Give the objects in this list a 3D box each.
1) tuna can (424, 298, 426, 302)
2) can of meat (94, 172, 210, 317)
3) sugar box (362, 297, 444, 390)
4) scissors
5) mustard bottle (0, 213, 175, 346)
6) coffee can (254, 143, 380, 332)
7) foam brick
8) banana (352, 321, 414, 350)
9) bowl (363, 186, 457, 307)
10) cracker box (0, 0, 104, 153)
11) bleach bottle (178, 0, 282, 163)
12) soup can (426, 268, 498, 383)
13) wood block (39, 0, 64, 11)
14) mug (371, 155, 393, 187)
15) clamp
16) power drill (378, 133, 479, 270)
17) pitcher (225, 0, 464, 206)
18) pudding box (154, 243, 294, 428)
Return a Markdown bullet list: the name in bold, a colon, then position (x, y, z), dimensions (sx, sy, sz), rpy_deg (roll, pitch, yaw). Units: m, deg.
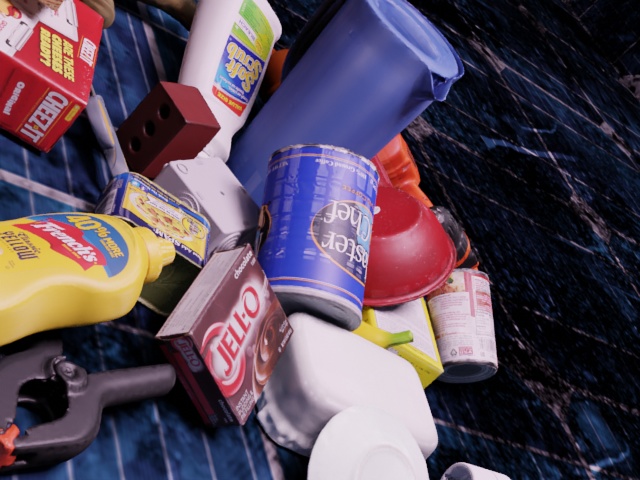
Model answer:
- **tuna can**: position (0.150, 0.090, 1.179), dimensions (0.086, 0.034, 0.086), rpy_deg (34, 27, -21)
- **can of meat**: position (-0.137, 0.001, 0.859), dimensions (0.102, 0.057, 0.084), rpy_deg (35, 25, -21)
- **sugar box**: position (0.063, 0.066, 1.074), dimensions (0.093, 0.048, 0.176), rpy_deg (32, 24, -25)
- **scissors**: position (-0.202, -0.126, 0.947), dimensions (0.096, 0.016, 0.202), rpy_deg (78, -12, -57)
- **mustard bottle**: position (-0.175, 0.020, 0.707), dimensions (0.191, 0.058, 0.096), rpy_deg (-10, 37, -46)
- **coffee can**: position (-0.006, 0.001, 0.934), dimensions (0.102, 0.103, 0.140), rpy_deg (26, 61, -35)
- **foam brick**: position (-0.140, -0.099, 0.978), dimensions (0.051, 0.078, 0.053), rpy_deg (4, 46, -56)
- **banana**: position (0.002, 0.045, 0.993), dimensions (0.198, 0.069, 0.037), rpy_deg (49, -9, 24)
- **bowl**: position (0.054, -0.006, 1.049), dimensions (0.162, 0.055, 0.162), rpy_deg (-2, 36, 1)
- **cracker box**: position (-0.294, -0.187, 0.889), dimensions (0.213, 0.072, 0.164), rpy_deg (33, 28, -26)
- **bleach bottle**: position (-0.102, -0.157, 1.093), dimensions (0.102, 0.068, 0.250), rpy_deg (53, 35, -42)
- **soup can**: position (0.144, 0.089, 1.095), dimensions (0.068, 0.069, 0.102), rpy_deg (21, 57, -40)
- **wood block**: position (-0.234, -0.283, 0.941), dimensions (0.090, 0.091, 0.206), rpy_deg (34, 16, -19)
- **mug**: position (0.032, -0.061, 1.184), dimensions (0.117, 0.093, 0.081), rpy_deg (75, -8, -62)
- **clamp**: position (-0.176, 0.087, 0.694), dimensions (0.120, 0.039, 0.171), rpy_deg (35, 23, 8)
- **power drill**: position (0.114, -0.036, 1.225), dimensions (0.188, 0.057, 0.184), rpy_deg (62, 2, 32)
- **pitcher**: position (0.012, -0.137, 1.068), dimensions (0.145, 0.243, 0.149), rpy_deg (41, 26, -9)
- **pudding box**: position (-0.069, 0.072, 0.806), dimensions (0.090, 0.039, 0.113), rpy_deg (65, 31, -28)
